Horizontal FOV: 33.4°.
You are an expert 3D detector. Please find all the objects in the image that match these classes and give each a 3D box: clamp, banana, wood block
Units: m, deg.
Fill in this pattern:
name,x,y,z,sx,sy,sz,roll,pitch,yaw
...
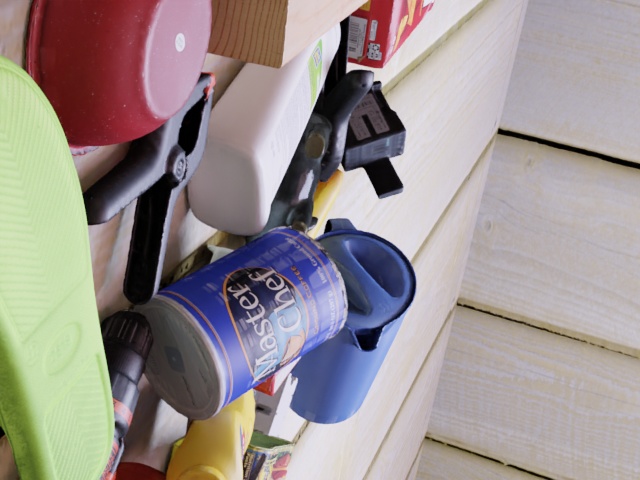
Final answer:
name,x,y,z,sx,sy,sz,roll,pitch,yaw
clamp,0.012,-0.145,1.065,0.210,0.036,0.164,107,-18,-51
banana,-0.022,0.009,1.118,0.037,0.070,0.197,43,47,-31
wood block,-0.028,-0.205,0.784,0.205,0.091,0.090,-51,152,-58
clamp,-0.112,-0.042,0.744,0.120,0.039,0.171,89,22,-53

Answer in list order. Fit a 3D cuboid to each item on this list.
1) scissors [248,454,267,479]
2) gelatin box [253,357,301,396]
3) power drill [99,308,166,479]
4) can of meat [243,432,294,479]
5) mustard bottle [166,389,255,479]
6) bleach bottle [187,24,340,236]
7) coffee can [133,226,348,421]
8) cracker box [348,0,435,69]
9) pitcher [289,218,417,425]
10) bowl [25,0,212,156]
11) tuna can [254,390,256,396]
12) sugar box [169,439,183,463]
name,x,y,z,sx,sy,sz,roll,pitch,yaw
scissors,-0.093,0.263,0.867,0.201,0.016,0.096,-64,-175,-9
gelatin box,-0.054,0.087,0.915,0.089,0.073,0.030,-50,154,-51
power drill,-0.156,0.165,0.780,0.187,0.057,0.184,83,23,-55
can of meat,-0.068,0.225,0.995,0.102,0.057,0.084,26,78,-73
mustard bottle,-0.087,0.174,0.850,0.191,0.058,0.096,-87,-168,-80
bleach bottle,-0.035,-0.123,0.914,0.103,0.068,0.250,94,16,-46
coffee can,-0.062,0.062,0.833,0.140,0.103,0.103,-29,139,-38
cracker box,0.080,-0.297,1.143,0.213,0.072,0.164,-55,157,-55
pitcher,0.020,0.101,1.236,0.149,0.145,0.243,-47,162,-36
bowl,-0.108,-0.122,0.637,0.162,0.055,0.162,16,90,-77
tuna can,-0.089,0.142,1.060,0.086,0.034,0.086,17,90,-76
sugar box,-0.129,0.275,1.032,0.093,0.048,0.176,-5,113,-74
